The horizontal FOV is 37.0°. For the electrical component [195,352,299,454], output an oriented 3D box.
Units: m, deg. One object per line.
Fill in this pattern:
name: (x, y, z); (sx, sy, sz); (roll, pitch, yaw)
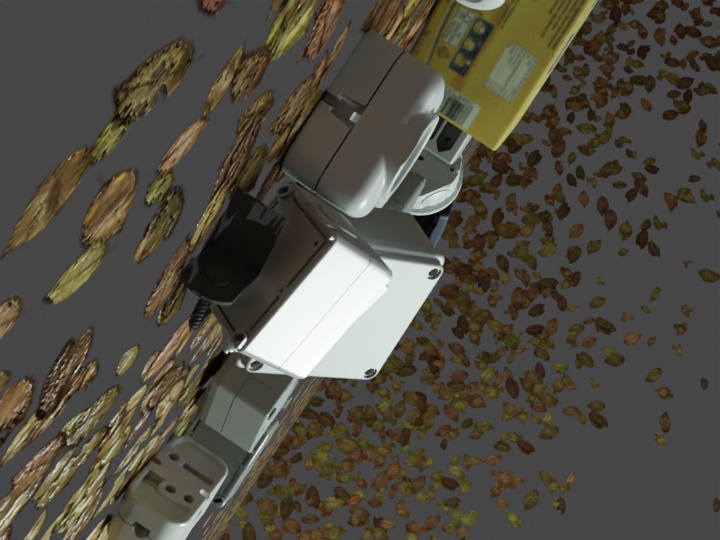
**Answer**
electrical component: (-0.090, 0.096, 0.859); (0.061, 0.061, 0.096); (-54, 175, -34)

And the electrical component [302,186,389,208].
electrical component: (-0.014, -0.044, 0.754); (0.075, 0.047, 0.083); (-59, 176, 35)

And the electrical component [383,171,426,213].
electrical component: (0.004, -0.049, 0.830); (0.061, 0.062, 0.096); (-55, 176, -27)

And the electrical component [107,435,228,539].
electrical component: (-0.152, 0.182, 0.839); (0.059, 0.054, 0.095); (-59, 176, 26)

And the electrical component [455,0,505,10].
electrical component: (0.082, -0.204, 0.696); (0.062, 0.048, 0.048); (-62, 178, -20)

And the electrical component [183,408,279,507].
electrical component: (-0.115, 0.145, 0.935); (0.096, 0.062, 0.061); (-57, 176, 7)

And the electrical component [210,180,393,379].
electrical component: (-0.038, 0.012, 0.588); (0.096, 0.061, 0.061); (-49, 134, 10)

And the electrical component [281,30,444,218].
electrical component: (0.006, -0.080, 0.621); (0.095, 0.059, 0.054); (-57, 176, 1)

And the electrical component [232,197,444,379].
electrical component: (-0.020, 0.013, 0.691); (0.109, 0.056, 0.108); (8, 126, -36)

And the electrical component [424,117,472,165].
electrical component: (0.071, -0.135, 0.943); (0.047, 0.066, 0.076); (-58, 176, 21)

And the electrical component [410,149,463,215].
electrical component: (0.056, -0.095, 0.994); (0.080, 0.080, 0.051); (-56, 170, -11)
